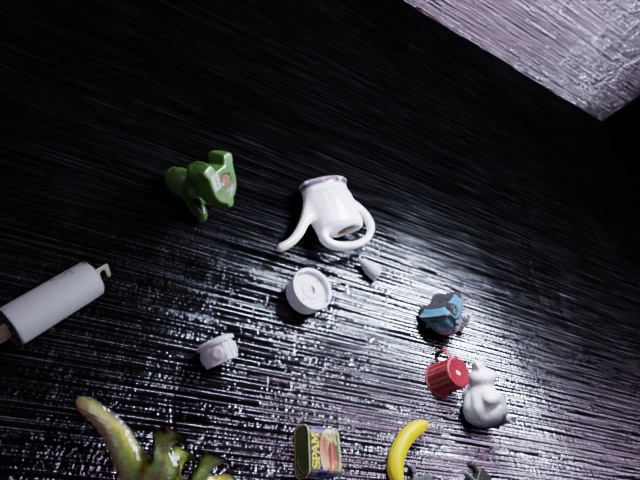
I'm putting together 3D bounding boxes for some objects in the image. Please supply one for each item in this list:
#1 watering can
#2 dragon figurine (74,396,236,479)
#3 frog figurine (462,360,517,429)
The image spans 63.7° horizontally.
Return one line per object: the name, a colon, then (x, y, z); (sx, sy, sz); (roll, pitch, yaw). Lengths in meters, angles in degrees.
watering can: (0.004, -0.070, 1.400); (0.349, 0.102, 0.228); (-5, 63, -38)
dragon figurine: (-0.280, 0.455, 0.853); (0.409, 0.120, 0.248); (28, 56, -5)
frog figurine: (0.425, 0.405, 1.352); (0.123, 0.137, 0.159); (-18, 91, -13)
